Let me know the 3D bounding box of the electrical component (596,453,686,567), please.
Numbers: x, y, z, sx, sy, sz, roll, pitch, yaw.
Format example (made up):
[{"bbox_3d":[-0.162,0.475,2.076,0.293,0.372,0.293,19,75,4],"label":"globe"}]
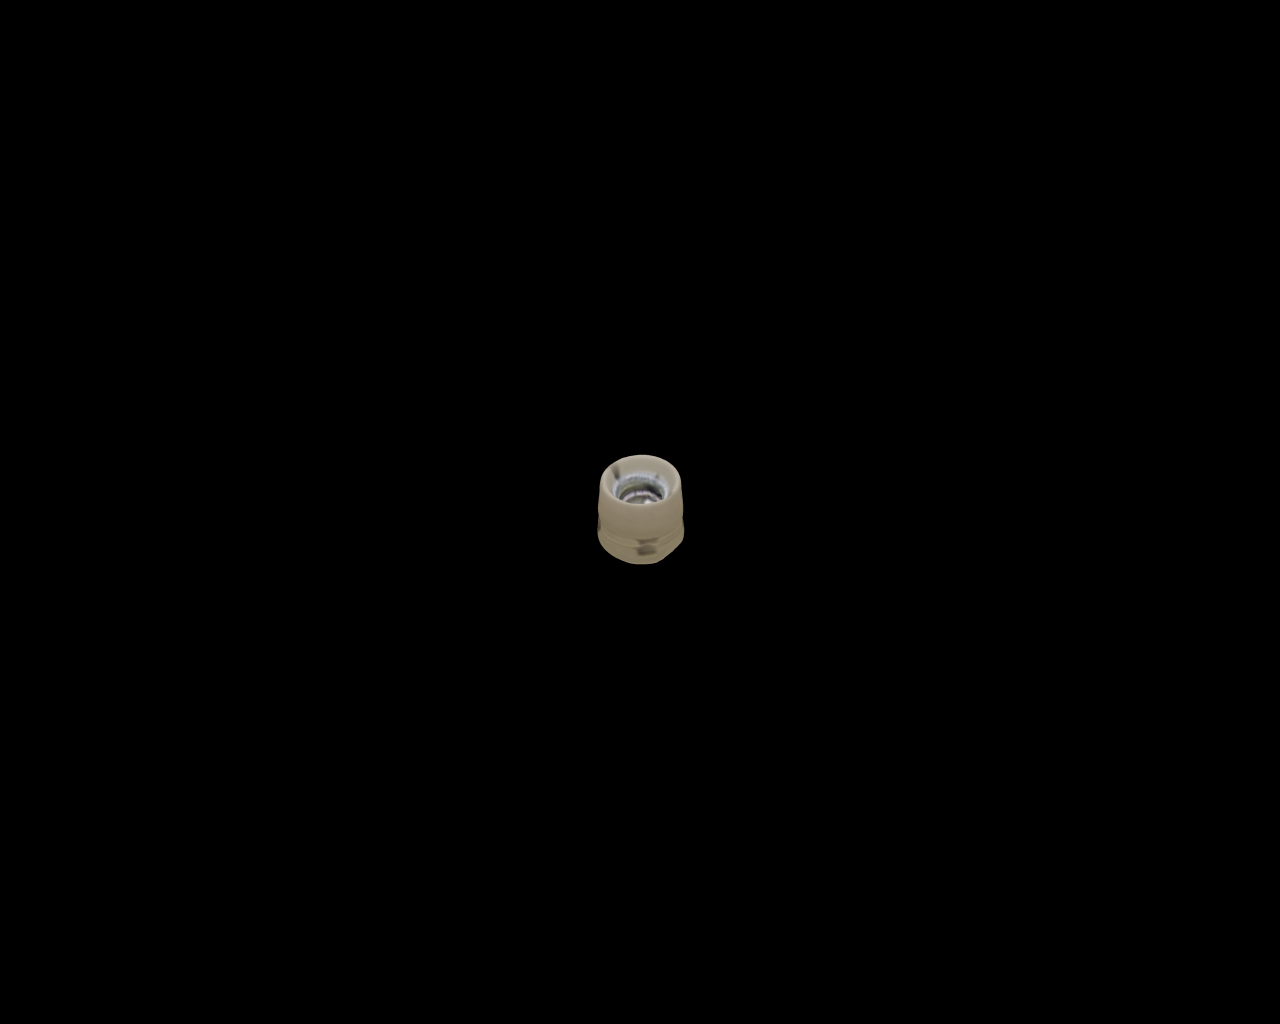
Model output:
[{"bbox_3d":[0.001,-0.003,0.650,0.055,0.047,0.055,0,43,0],"label":"electrical component"}]
